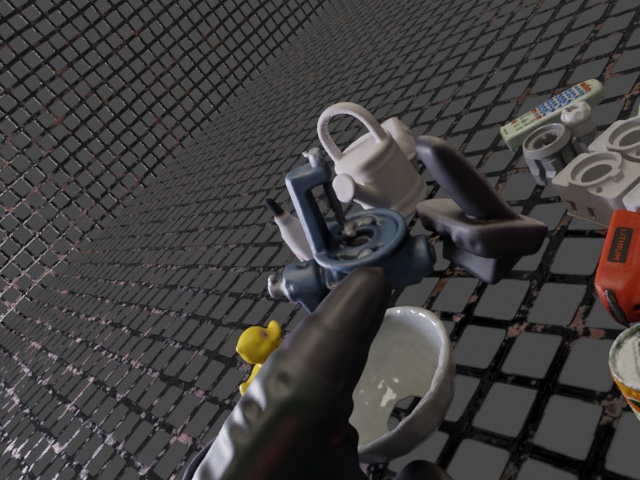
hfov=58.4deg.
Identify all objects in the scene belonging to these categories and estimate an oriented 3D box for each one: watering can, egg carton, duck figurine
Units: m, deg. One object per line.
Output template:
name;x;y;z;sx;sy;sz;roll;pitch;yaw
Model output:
watering can;0.071;-0.116;0.850;0.100;0.194;0.173;-31;26;19
egg carton;0.117;-0.149;0.991;0.107;0.069;0.150;-33;25;16
duck figurine;-0.072;0.152;0.732;0.105;0.086;0.077;-50;27;-21

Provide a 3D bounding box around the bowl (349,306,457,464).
bowl;0.067;0.149;0.553;0.167;0.075;0.167;-32;26;18

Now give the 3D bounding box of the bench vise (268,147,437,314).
bench vise;0.008;0.007;0.699;0.207;0.220;0.121;-37;25;6

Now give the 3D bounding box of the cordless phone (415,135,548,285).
cordless phone;0.152;-0.053;0.638;0.094;0.185;0.147;-44;25;-8

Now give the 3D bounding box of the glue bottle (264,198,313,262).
glue bottle;-0.021;0.005;0.800;0.037;0.173;0.078;-47;26;-15

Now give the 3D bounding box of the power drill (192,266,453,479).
power drill;0.018;0.162;0.438;0.230;0.209;0.075;-46;25;-12

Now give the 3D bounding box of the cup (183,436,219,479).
cup;-0.064;0.243;0.555;0.117;0.095;0.091;-27;28;26
